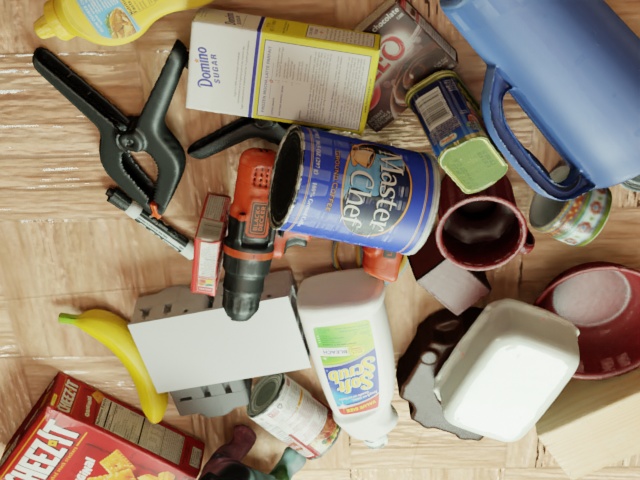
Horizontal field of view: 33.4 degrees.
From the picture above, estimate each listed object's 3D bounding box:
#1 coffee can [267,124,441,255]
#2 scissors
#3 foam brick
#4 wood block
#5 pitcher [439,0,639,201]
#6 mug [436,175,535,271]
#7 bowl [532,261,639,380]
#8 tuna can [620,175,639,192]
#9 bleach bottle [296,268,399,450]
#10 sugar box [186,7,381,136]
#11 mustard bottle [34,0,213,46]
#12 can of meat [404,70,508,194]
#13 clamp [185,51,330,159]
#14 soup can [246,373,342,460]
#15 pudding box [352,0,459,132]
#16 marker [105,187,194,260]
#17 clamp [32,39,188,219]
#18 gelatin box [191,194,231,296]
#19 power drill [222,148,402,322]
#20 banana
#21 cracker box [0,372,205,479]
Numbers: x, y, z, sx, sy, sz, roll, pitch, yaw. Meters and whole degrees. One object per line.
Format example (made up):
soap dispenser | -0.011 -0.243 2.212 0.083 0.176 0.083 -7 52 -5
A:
coffee can | 0.031 -0.047 1.026 0.140 0.103 0.103 11 125 -17
scissors | 0.070 0.066 1.225 0.096 0.016 0.201 -13 123 11
foam brick | 0.142 0.035 1.170 0.051 0.053 0.078 -39 125 18
wood block | 0.362 0.188 1.254 0.206 0.090 0.090 -28 118 20
pitcher | 0.218 -0.163 0.990 0.242 0.149 0.145 43 132 -20
mug | 0.175 -0.023 1.119 0.117 0.081 0.093 24 122 -14
bowl | 0.310 0.079 1.201 0.162 0.055 0.162 1 125 1
tuna can | 0.335 -0.091 1.091 0.086 0.034 0.086 -1 128 -2
bleach bottle | 0.048 0.149 1.238 0.103 0.068 0.251 -8 127 13
sugar box | -0.036 -0.161 1.015 0.176 0.048 0.093 11 123 2
mustard bottle | -0.187 -0.237 1.000 0.192 0.058 0.096 -23 118 17
can of meat | 0.135 -0.103 1.040 0.057 0.084 0.102 -30 148 15
clamp | -0.062 -0.140 1.074 0.171 0.039 0.120 -5 131 7
soup can | -0.032 0.213 1.299 0.102 0.068 0.069 40 117 -22
pudding box | 0.065 -0.173 1.045 0.090 0.039 0.114 40 116 -21
marker | -0.185 -0.019 1.174 0.121 0.020 0.020 37 118 -21
clamp | -0.182 -0.114 1.088 0.165 0.036 0.210 -5 127 22
gelatin box | -0.116 0.004 1.144 0.030 0.089 0.073 9 125 -1
power drill | -0.007 0.001 1.114 0.187 0.057 0.184 4 107 -19
banana | -0.228 0.146 1.283 0.070 0.037 0.197 -13 124 34
cracker box | -0.279 0.285 1.356 0.213 0.072 0.164 30 120 -16
